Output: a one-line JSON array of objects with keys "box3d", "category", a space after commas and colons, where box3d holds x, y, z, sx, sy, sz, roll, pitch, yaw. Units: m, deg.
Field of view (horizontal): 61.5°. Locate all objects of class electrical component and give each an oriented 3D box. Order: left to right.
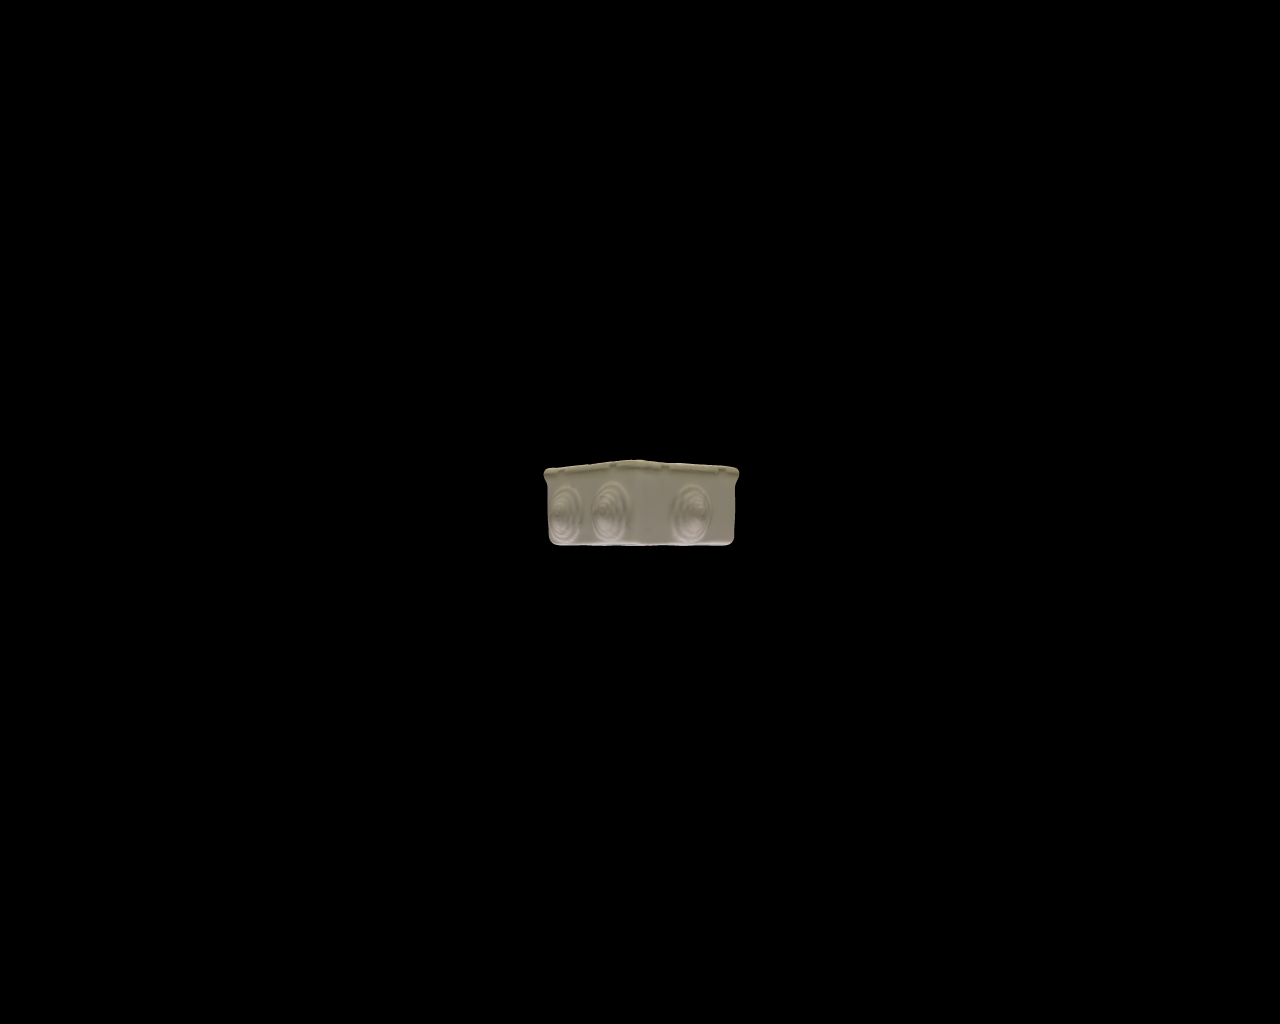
[{"box3d": [0.001, -0.003, 0.650, 0.100, 0.048, 0.099, 2, -3, -43], "category": "electrical component"}]
